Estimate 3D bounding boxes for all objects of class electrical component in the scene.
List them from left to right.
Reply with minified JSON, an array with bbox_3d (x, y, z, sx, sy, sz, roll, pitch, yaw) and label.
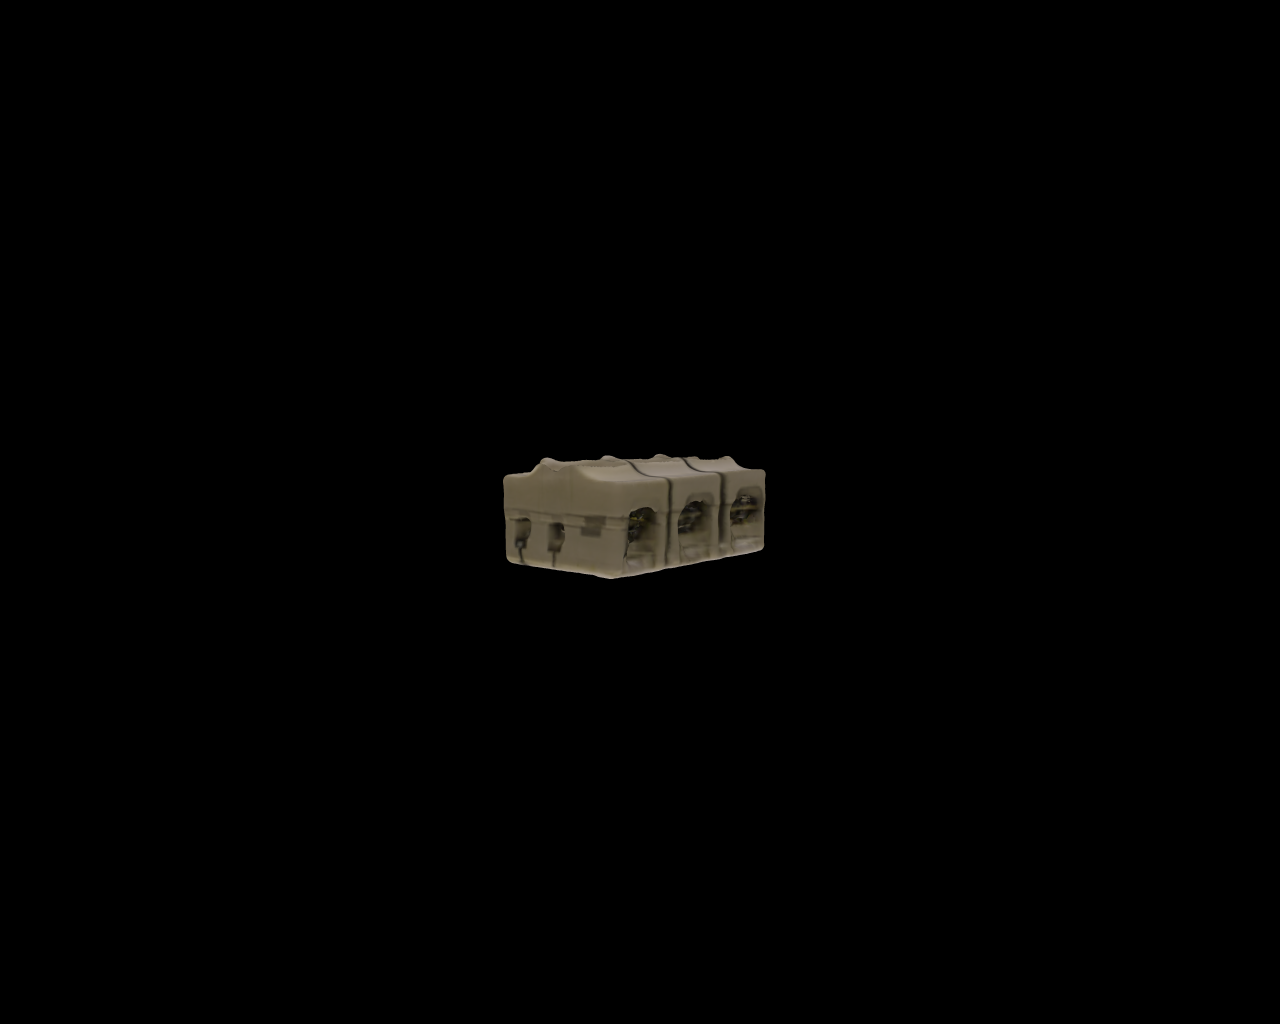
[{"bbox_3d":[0.001,-0.003,0.650,0.089,0.061,0.150,4,6,39],"label":"electrical component"}]
